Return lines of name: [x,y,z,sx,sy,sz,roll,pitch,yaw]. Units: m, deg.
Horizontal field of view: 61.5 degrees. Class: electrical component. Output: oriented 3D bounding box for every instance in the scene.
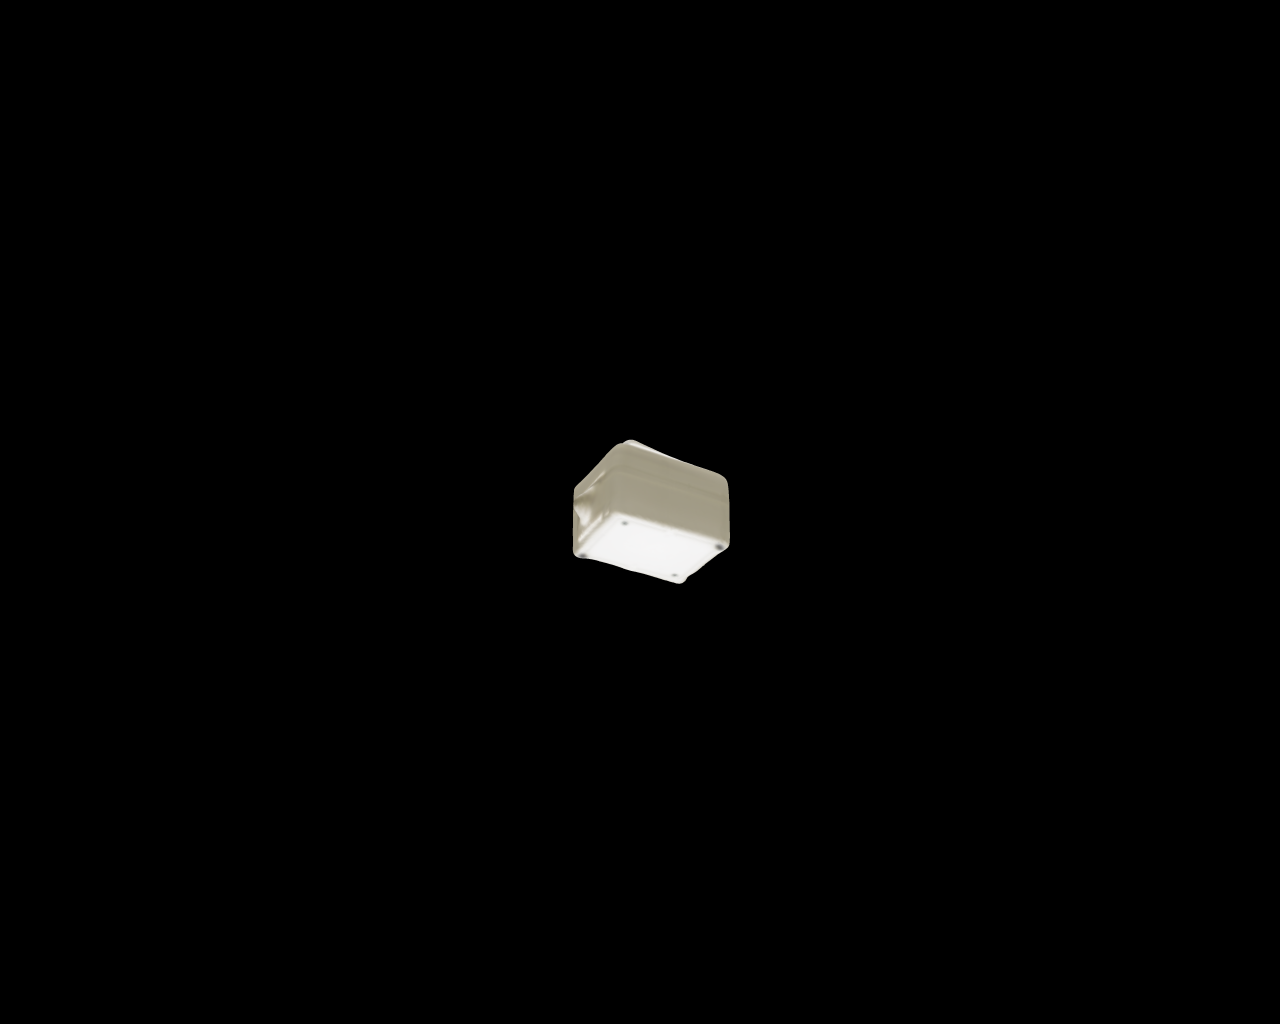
electrical component: [0.001,-0.003,0.650,0.096,0.061,0.061,17,-36,-24]
